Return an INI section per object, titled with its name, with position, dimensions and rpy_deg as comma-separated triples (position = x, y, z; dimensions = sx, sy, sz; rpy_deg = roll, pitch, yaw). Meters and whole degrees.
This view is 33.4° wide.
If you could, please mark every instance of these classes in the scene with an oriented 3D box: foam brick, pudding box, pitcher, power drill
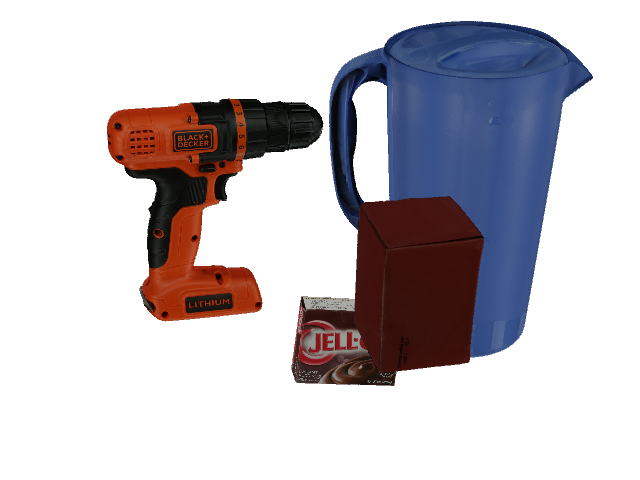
[foam brick]
position = 0.049, 0.022, 0.559
dimensions = 0.053, 0.078, 0.051
rpy_deg = -5, 31, -12
[pudding box]
position = 0.030, 0.109, 1.152
dimensions = 0.113, 0.090, 0.039
rpy_deg = 2, 25, -11
[pitcher]
position = 0.101, -0.037, 0.813
dimensions = 0.149, 0.243, 0.144
rpy_deg = 25, 36, 38
[power drill]
position = -0.088, -0.029, 0.920
dimensions = 0.184, 0.188, 0.057
rpy_deg = -5, 20, -16

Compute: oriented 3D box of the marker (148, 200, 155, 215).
[marker]
position = -0.171, 0.010, 1.203
dimensions = 0.020, 0.121, 0.020
rpy_deg = -8, 30, 5
